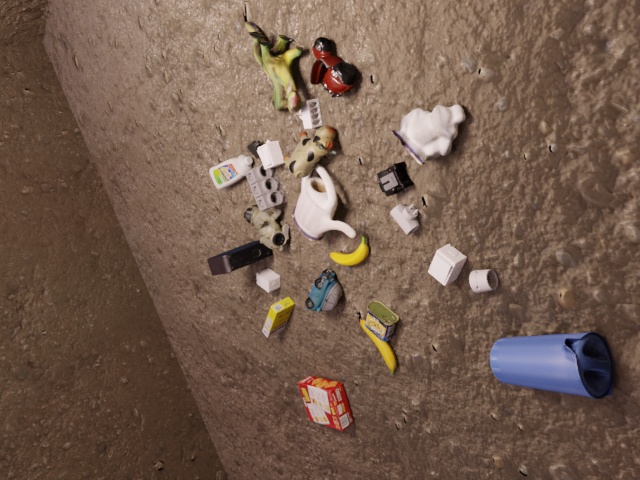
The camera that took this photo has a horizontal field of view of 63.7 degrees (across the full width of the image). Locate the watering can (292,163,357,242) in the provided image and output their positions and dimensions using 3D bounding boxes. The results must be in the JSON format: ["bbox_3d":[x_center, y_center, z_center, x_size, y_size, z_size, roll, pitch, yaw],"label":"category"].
[{"bbox_3d":[0.005,-0.080,1.598,0.104,0.355,0.219,-3,-41,-27],"label":"watering can"}]

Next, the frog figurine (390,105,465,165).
[{"bbox_3d":[0.270,-0.267,1.231,0.158,0.140,0.122,-40,-28,15],"label":"frog figurine"}]

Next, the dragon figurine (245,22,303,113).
[{"bbox_3d":[-0.149,-0.519,1.613,0.123,0.237,0.418,-13,39,-21],"label":"dragon figurine"}]
